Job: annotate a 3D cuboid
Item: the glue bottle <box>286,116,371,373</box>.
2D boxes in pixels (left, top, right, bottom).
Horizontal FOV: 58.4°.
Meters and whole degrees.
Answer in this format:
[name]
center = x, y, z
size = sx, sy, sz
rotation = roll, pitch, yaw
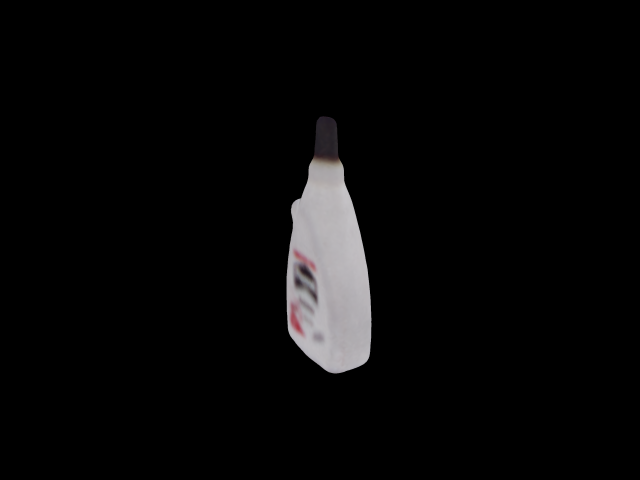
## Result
[glue bottle]
center = 0.004, 0.001, 0.400
size = 0.037, 0.173, 0.077
rotation = -12, 23, -31
